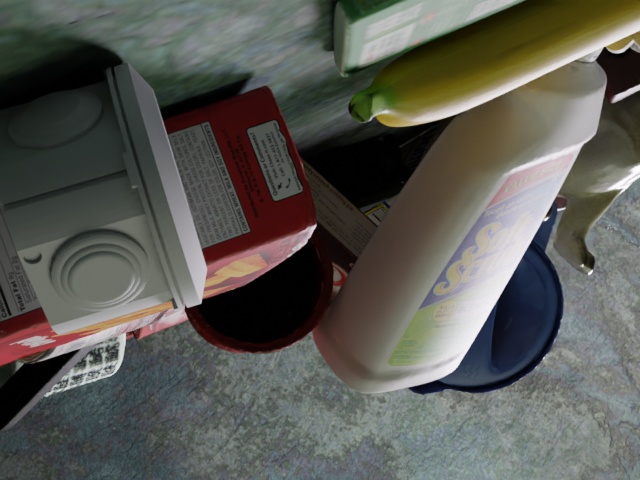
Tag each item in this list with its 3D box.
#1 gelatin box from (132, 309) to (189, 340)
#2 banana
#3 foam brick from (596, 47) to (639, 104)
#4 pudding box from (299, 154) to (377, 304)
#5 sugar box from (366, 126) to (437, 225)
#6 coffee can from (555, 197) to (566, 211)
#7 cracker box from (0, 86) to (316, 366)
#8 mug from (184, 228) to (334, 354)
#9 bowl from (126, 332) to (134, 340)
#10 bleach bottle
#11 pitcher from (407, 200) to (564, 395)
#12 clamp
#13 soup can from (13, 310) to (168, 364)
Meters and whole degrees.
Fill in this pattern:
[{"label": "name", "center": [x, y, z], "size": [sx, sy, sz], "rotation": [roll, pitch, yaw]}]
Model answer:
[{"label": "gelatin box", "center": [-0.097, 0.019, 0.731], "size": [0.073, 0.030, 0.089], "rotation": [-20, 139, -37]}, {"label": "banana", "center": [0.101, -0.091, 0.475], "size": [0.197, 0.037, 0.070], "rotation": [-26, -163, -3]}, {"label": "foam brick", "center": [0.193, -0.119, 0.613], "size": [0.078, 0.053, 0.051], "rotation": [-25, 177, 16]}, {"label": "pudding box", "center": [-0.005, 0.001, 0.739], "size": [0.090, 0.113, 0.039], "rotation": [-27, -152, 56]}, {"label": "sugar box", "center": [0.062, -0.037, 0.884], "size": [0.093, 0.048, 0.177], "rotation": [-55, -168, -31]}, {"label": "coffee can", "center": [0.170, -0.058, 1.051], "size": [0.102, 0.103, 0.141], "rotation": [-20, 176, -40]}, {"label": "cracker box", "center": [-0.122, 0.015, 0.481], "size": [0.213, 0.072, 0.164], "rotation": [-21, 176, -17]}, {"label": "mug", "center": [-0.046, 0.017, 0.674], "size": [0.093, 0.117, 0.081], "rotation": [-7, 171, -12]}, {"label": "bowl", "center": [-0.184, 0.063, 1.025], "size": [0.162, 0.055, 0.162], "rotation": [-22, 177, -1]}, {"label": "bleach bottle", "center": [0.086, -0.021, 0.612], "size": [0.102, 0.068, 0.251], "rotation": [-6, 135, -36]}, {"label": "pitcher", "center": [0.111, 0.023, 0.923], "size": [0.149, 0.145, 0.243], "rotation": [-12, -166, -6]}, {"label": "clamp", "center": [-0.157, 0.050, 0.767], "size": [0.209, 0.036, 0.165], "rotation": [-26, 152, -44]}, {"label": "soup can", "center": [-0.141, 0.028, 0.622], "size": [0.069, 0.068, 0.102], "rotation": [-24, 176, 30]}]
